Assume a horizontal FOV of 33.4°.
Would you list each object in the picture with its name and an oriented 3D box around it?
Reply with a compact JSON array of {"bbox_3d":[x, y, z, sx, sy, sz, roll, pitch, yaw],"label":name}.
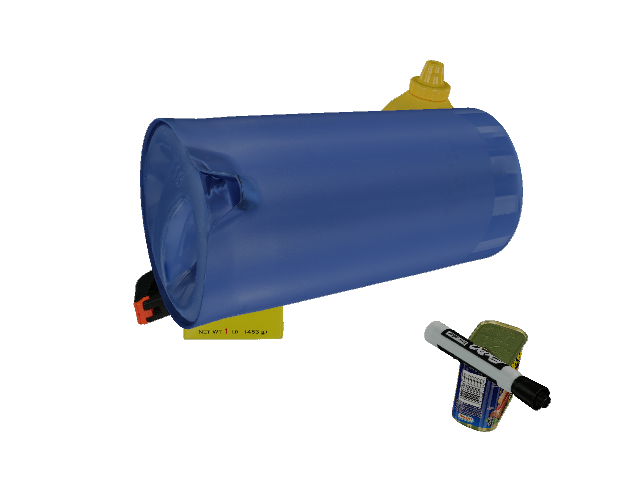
[{"bbox_3d":[0.004,-0.024,0.723,0.242,0.145,0.149,-8,35,-24],"label":"pitcher"},{"bbox_3d":[0.098,-0.091,1.097,0.096,0.192,0.058,4,26,-13],"label":"mustard bottle"},{"bbox_3d":[0.125,0.094,0.805,0.020,0.020,0.121,0,22,-40],"label":"marker"},{"bbox_3d":[0.185,0.150,1.181,0.057,0.084,0.102,17,28,21],"label":"can of meat"},{"bbox_3d":[-0.146,0.039,1.220,0.120,0.039,0.171,-2,32,26],"label":"clamp"},{"bbox_3d":[-0.079,0.000,0.965,0.093,0.176,0.048,-1,15,-5],"label":"sugar box"}]
